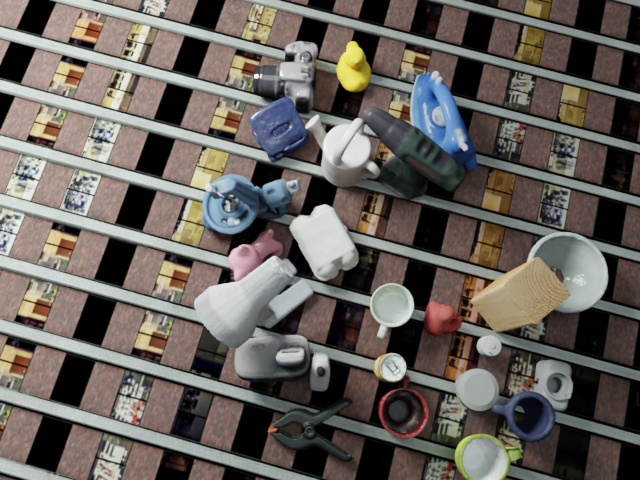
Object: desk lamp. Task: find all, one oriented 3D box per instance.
[{"bbox_3d":[-0.121,0.108,1.087,0.203,0.213,0.118,-38,80,-9],"label":"desk lamp"}]

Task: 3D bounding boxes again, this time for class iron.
[{"bbox_3d":[0.260,-0.270,1.223,0.118,0.141,0.258,-15,78,-5],"label":"iron"}]

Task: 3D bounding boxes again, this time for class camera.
[{"bbox_3d":[-0.075,-0.365,1.256,0.137,0.101,0.143,4,77,-1],"label":"camera"}]

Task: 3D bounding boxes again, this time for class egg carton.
[{"bbox_3d":[0.011,0.004,1.189,0.107,0.069,0.150,-29,79,-8],"label":"egg carton"}]

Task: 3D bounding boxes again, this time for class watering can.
[{"bbox_3d":[0.047,-0.187,1.171,0.173,0.194,0.101,15,77,2],"label":"watering can"}]

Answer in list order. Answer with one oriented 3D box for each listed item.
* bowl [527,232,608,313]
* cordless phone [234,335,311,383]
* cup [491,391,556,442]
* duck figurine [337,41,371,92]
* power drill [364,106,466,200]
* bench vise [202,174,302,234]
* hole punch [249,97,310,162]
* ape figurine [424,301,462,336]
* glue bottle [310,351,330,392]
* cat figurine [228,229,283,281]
[{"bbox_3d":[0.498,0.071,1.185,0.167,0.075,0.167,0,77,-1],"label":"bowl"},{"bbox_3d":[-0.091,0.222,1.076,0.147,0.185,0.094,-6,77,-3],"label":"cordless phone"},{"bbox_3d":[0.380,0.337,1.109,0.117,0.095,0.092,11,77,1],"label":"cup"},{"bbox_3d":[0.077,-0.390,1.274,0.077,0.086,0.104,-8,77,-3],"label":"duck figurine"},{"bbox_3d":[0.178,-0.162,1.161,0.229,0.208,0.076,32,78,6],"label":"power drill"},{"bbox_3d":[-0.148,-0.096,1.130,0.207,0.220,0.121,-34,80,-9],"label":"bench vise"},{"bbox_3d":[-0.085,-0.238,1.231,0.109,0.091,0.101,-32,80,-8],"label":"hole punch"},{"bbox_3d":[0.247,0.155,1.149,0.076,0.092,0.078,-34,80,-9],"label":"ape figurine"},{"bbox_3d":[0.000,0.247,1.079,0.037,0.173,0.078,3,77,-1],"label":"glue bottle"},{"bbox_3d":[-0.136,0.027,1.155,0.067,0.118,0.128,43,79,8],"label":"cat figurine"}]
